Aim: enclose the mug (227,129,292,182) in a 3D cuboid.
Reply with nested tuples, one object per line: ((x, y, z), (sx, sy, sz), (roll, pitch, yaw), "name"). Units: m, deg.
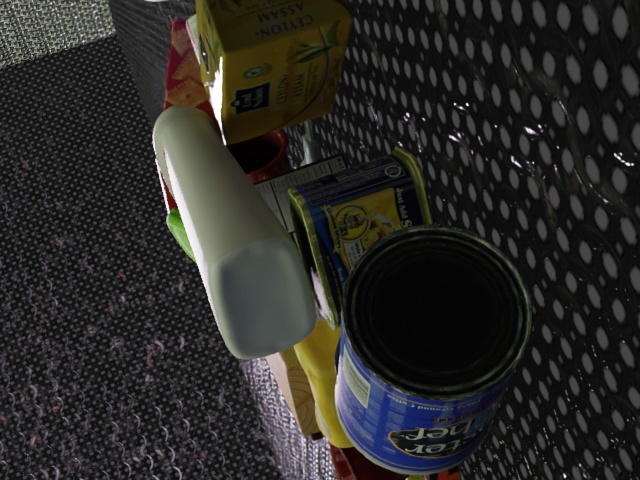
((-0.063, -0.061, 1.133), (0.117, 0.093, 0.081), (34, 151, 43), "mug")

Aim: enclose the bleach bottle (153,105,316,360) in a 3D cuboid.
((-0.079, -0.026, 0.804), (0.251, 0.068, 0.102), (-123, 16, -51), "bleach bottle")

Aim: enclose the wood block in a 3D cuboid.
((-0.016, 0.102, 1.146), (0.206, 0.090, 0.090), (-124, 18, -58), "wood block")

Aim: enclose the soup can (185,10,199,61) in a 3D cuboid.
((-0.090, -0.185, 1.085), (0.068, 0.068, 0.102), (133, 118, -79), "soup can")

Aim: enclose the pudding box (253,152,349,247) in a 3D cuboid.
((-0.018, -0.011, 0.881), (0.039, 0.113, 0.090), (102, 149, -78), "pudding box")

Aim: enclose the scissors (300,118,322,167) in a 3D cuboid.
((0.000, -0.068, 0.963), (0.202, 0.016, 0.096), (90, 158, -62), "scissors")

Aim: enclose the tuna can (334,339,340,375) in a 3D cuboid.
((0.054, 0.092, 0.759), (0.034, 0.086, 0.086), (83, 165, -57), "tuna can")

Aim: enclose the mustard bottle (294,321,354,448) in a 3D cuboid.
((0.017, 0.122, 0.910), (0.191, 0.058, 0.096), (77, 178, -52), "mustard bottle")

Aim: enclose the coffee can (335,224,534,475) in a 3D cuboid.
((0.061, 0.069, 0.624), (0.140, 0.102, 0.103), (91, 159, -62), "coffee can")

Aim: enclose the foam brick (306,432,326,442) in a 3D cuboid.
((0.014, 0.180, 1.166), (0.051, 0.078, 0.053), (176, 75, -79), "foam brick")

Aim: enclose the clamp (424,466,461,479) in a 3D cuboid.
((0.069, 0.120, 0.874), (0.120, 0.039, 0.171), (69, -177, -71), "clamp")

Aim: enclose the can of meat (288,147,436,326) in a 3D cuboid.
((0.031, 0.000, 0.716), (0.057, 0.084, 0.102), (-131, 24, -67), "can of meat")

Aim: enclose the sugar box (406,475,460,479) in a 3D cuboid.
((0.099, 0.254, 0.928), (0.176, 0.048, 0.093), (101, 149, -69), "sugar box")

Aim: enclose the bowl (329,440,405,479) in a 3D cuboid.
((0.064, 0.279, 1.139), (0.162, 0.055, 0.162), (162, 90, -80), "bowl")

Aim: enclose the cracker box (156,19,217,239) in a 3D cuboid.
((-0.144, -0.131, 1.274), (0.164, 0.072, 0.213), (87, -175, -57), "cracker box")
